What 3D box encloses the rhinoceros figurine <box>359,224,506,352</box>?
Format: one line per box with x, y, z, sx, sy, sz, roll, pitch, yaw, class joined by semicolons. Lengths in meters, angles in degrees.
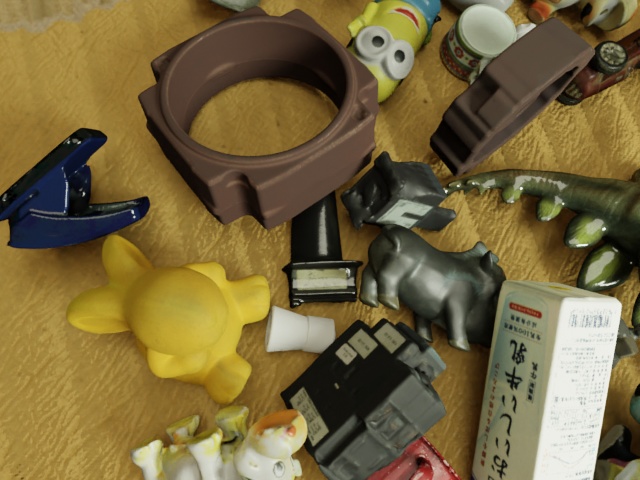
0.130;0.049;0.533;0.190;0.073;0.112;24;77;-11;rhinoceros figurine

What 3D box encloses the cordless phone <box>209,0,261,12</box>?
-0.046;-0.316;0.597;0.184;0.089;0.146;19;105;-6;cordless phone

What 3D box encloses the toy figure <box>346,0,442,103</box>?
0.085;-0.234;0.611;0.082;0.089;0.180;20;64;11;toy figure

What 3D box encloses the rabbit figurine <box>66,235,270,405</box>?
-0.118;0.056;0.454;0.162;0.173;0.122;28;77;-4;rabbit figurine

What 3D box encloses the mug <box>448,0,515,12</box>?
0.194;-0.319;0.639;0.107;0.109;0.081;45;68;-8;mug

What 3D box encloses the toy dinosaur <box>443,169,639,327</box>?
0.363;-0.008;0.550;0.472;0.105;0.198;23;64;19;toy dinosaur

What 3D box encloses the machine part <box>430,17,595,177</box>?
0.192;-0.144;0.554;0.179;0.179;0.056;-38;80;-15;machine part

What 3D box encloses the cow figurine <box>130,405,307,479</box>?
-0.073;0.190;0.436;0.068;0.167;0.098;-19;89;-56;cow figurine

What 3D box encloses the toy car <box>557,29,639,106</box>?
0.371;-0.221;0.639;0.202;0.089;0.053;-30;80;-16;toy car

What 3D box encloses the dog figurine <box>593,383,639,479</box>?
0.365;0.234;0.460;0.219;0.108;0.191;32;97;17;dog figurine

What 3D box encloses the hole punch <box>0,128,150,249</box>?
-0.224;-0.033;0.492;0.116;0.142;0.092;-38;108;-2;hole punch

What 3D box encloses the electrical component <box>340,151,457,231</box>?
0.090;-0.042;0.553;0.119;0.075;0.048;4;52;-40;electrical component

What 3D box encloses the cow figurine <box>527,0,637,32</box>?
0.309;-0.335;0.669;0.127;0.085;0.195;-43;83;-10;cow figurine

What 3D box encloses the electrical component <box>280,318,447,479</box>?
0.042;0.132;0.468;0.134;0.115;0.058;-42;116;-2;electrical component

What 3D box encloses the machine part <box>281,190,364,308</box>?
-0.001;-0.002;0.556;0.084;0.039;0.139;-6;77;-1;machine part

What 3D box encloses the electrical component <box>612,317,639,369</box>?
0.266;0.104;0.533;0.078;0.102;0.045;-25;82;-38;electrical component

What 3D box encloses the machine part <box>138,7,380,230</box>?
-0.057;-0.128;0.535;0.201;0.087;0.201;-35;67;-14;machine part
